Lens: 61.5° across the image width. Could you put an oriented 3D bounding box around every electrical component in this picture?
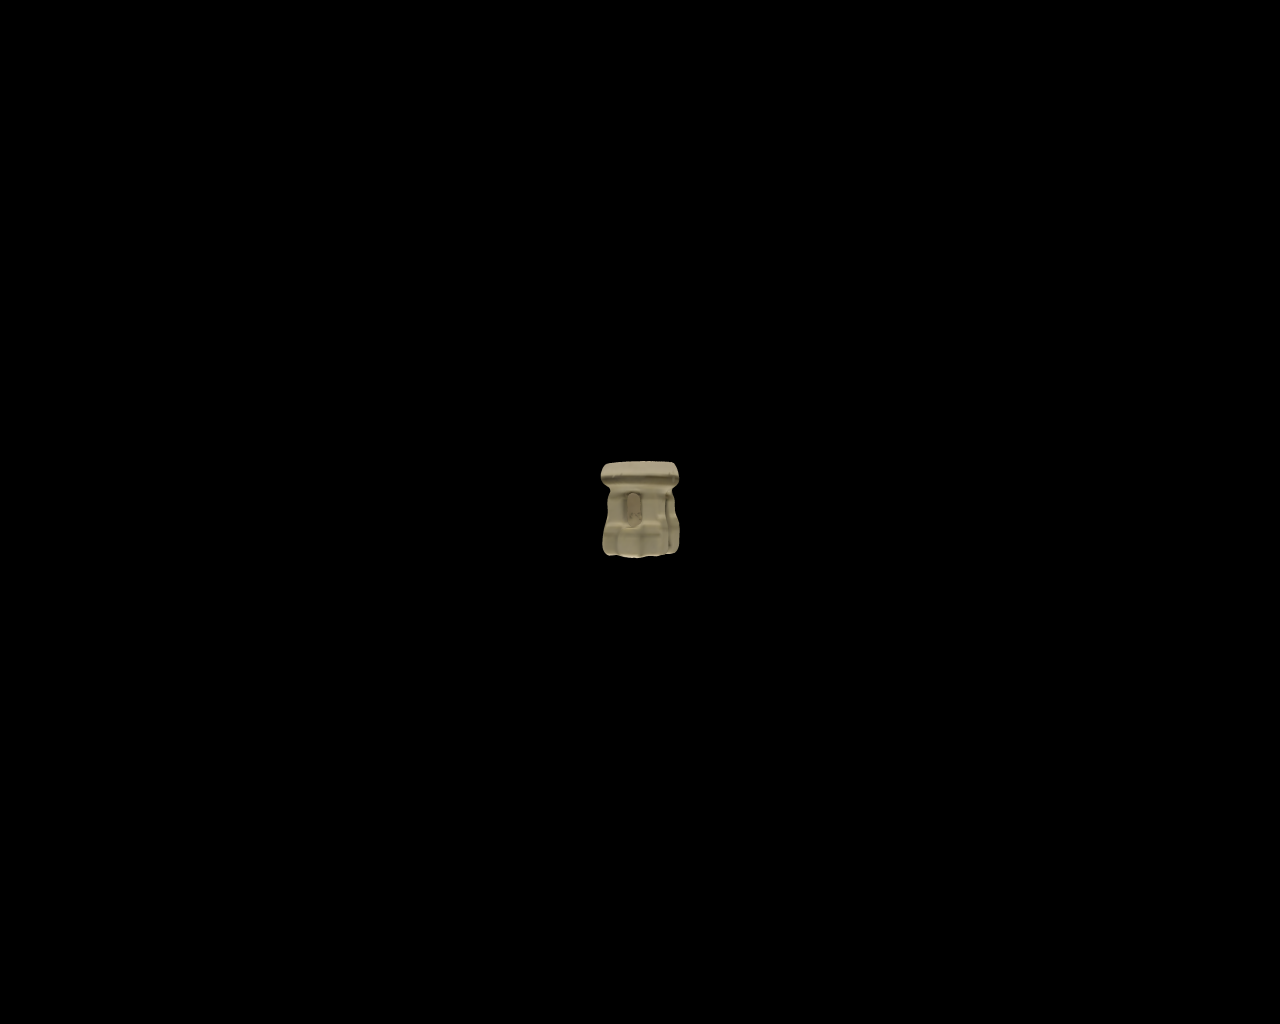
[{"bbox_3d":[0.001,-0.003,0.650,0.048,0.055,0.066,0,0,15],"label":"electrical component"}]
